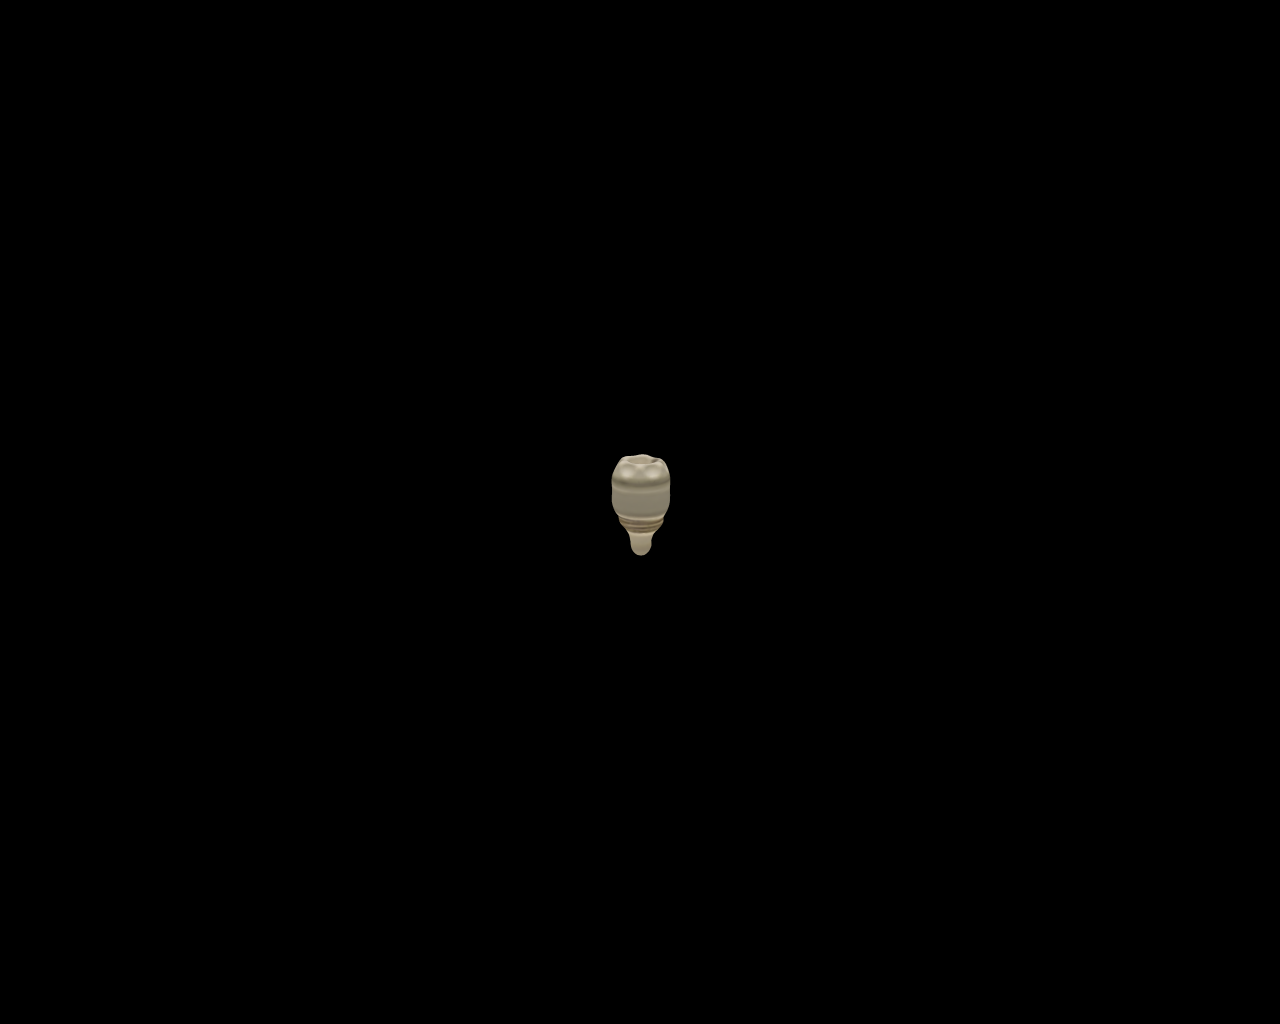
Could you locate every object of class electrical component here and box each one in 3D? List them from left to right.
[{"bbox_3d":[0.001,-0.003,0.650,0.035,0.061,0.035,0,17,0],"label":"electrical component"}]
